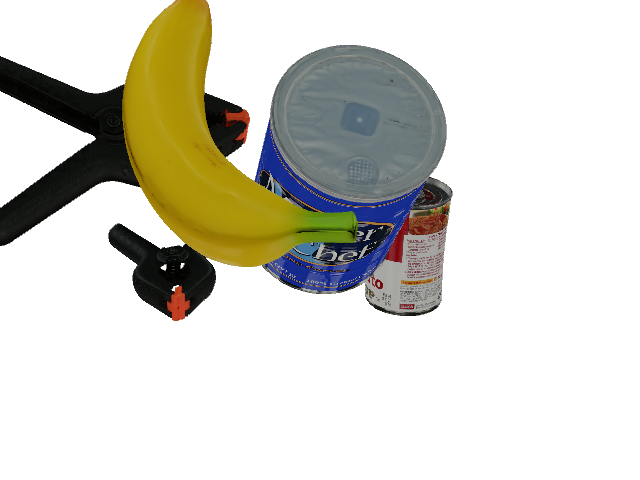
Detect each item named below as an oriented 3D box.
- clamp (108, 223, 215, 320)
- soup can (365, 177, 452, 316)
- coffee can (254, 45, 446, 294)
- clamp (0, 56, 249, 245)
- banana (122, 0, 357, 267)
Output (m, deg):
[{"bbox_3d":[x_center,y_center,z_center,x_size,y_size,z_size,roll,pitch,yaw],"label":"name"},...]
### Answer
[{"bbox_3d":[-0.136,0.021,1.051,0.120,0.039,0.172,-14,33,-15],"label":"clamp"},{"bbox_3d":[0.073,0.004,0.896,0.068,0.102,0.068,2,26,-1],"label":"soup can"},{"bbox_3d":[0.011,-0.040,0.669,0.102,0.103,0.140,0,-25,-11],"label":"coffee can"},{"bbox_3d":[-0.156,-0.068,0.780,0.209,0.164,0.036,0,-30,-11],"label":"clamp"},{"bbox_3d":[-0.053,-0.048,0.474,0.069,0.037,0.198,-16,46,-17],"label":"banana"}]
